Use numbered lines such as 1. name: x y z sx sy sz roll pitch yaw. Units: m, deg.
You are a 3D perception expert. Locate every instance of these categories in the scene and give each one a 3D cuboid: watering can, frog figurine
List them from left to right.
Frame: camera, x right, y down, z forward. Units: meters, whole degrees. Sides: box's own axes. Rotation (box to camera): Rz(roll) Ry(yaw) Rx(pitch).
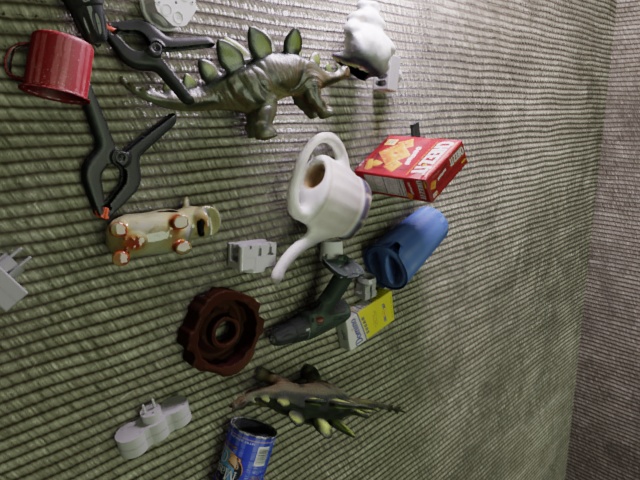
1. watering can: 0.003 -0.056 1.118 0.222 0.104 0.351 25 76 -45
2. frog figurine: 0.112 -0.447 1.143 0.136 0.124 0.159 22 96 -26
